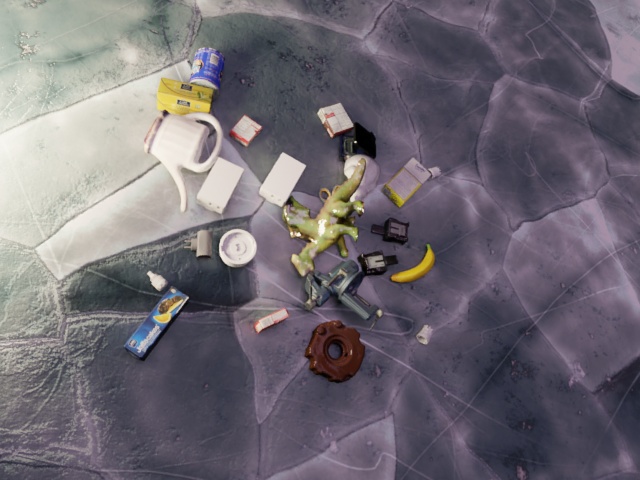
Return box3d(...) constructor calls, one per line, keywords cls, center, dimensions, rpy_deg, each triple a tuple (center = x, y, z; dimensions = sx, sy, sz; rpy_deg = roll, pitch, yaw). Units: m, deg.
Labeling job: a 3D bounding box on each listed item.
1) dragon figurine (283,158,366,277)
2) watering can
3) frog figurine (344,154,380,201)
box3d(cls="dragon figurine", center=(0.005, -0.082, 1.622), dimensions=(0.242, 0.415, 0.121), rpy_deg=(10, -14, -5))
box3d(cls="watering can", center=(-0.435, -0.266, 1.587), dimensions=(0.224, 0.354, 0.102), rpy_deg=(20, -26, -7))
box3d(cls="frog figurine", center=(0.135, -0.203, 1.724), dimensions=(0.122, 0.163, 0.135), rpy_deg=(-13, -39, 34))
